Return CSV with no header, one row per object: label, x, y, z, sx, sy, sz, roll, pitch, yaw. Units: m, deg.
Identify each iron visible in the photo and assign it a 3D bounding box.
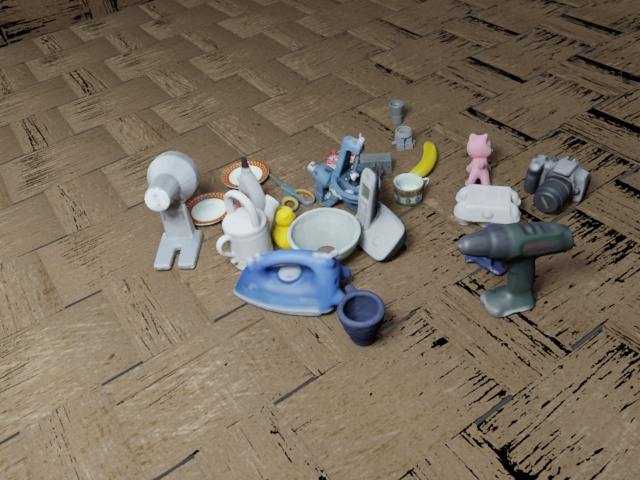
iron,-0.069,0.070,1.192,0.258,0.142,0.118,0,43,9

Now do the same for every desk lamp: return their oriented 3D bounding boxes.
desk lamp,-0.342,-0.073,1.334,0.118,0.214,0.203,-5,42,3

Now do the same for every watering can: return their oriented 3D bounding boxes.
watering can,-0.162,-0.036,1.283,0.100,0.194,0.173,11,45,19

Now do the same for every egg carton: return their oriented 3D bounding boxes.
egg carton,0.392,-0.077,1.341,0.150,0.069,0.107,5,44,14

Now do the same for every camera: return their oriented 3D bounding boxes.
camera,0.550,-0.136,1.360,0.142,0.101,0.137,27,52,32

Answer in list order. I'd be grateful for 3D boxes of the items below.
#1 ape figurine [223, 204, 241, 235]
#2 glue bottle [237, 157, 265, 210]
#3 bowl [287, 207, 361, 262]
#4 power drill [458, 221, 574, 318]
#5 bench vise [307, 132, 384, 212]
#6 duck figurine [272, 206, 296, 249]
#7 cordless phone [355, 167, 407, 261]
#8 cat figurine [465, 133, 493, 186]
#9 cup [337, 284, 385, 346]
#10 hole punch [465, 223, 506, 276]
ape figurine,-0.198,-0.045,1.374,0.078,0.092,0.076,-11,42,-4
glue bottle,-0.173,-0.132,1.405,0.077,0.173,0.037,25,51,31
bowl,0.012,0.005,1.302,0.167,0.075,0.167,-4,42,4
power drill,0.367,0.051,1.101,0.230,0.209,0.075,-15,43,-8
bench vise,0.050,-0.159,1.367,0.207,0.220,0.121,9,45,18
duck figurine,-0.078,-0.036,1.351,0.077,0.086,0.104,-13,42,-6
cordless phone,0.128,-0.058,1.272,0.094,0.185,0.147,-27,45,-20
cat figurine,0.405,-0.212,1.452,0.067,0.118,0.128,2,43,11
cup,0.077,0.151,1.117,0.092,0.095,0.117,-18,43,-11
hole punch,0.376,0.007,1.236,0.109,0.091,0.100,-36,49,-28
